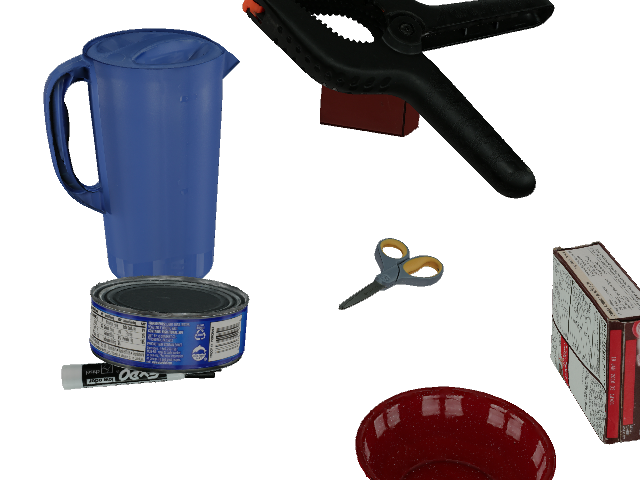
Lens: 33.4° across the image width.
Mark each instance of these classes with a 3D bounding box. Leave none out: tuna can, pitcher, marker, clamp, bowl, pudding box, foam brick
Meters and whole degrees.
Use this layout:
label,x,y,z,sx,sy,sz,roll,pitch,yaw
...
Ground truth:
label,x,y,z,sx,sy,sz,roll,pitch,yaw
tuna can,-0.083,0.045,0.583,0.086,0.034,0.086,4,10,-1
pitcher,-0.169,-0.077,1.045,0.149,0.243,0.144,11,27,16
marker,-0.137,0.101,0.821,0.121,0.020,0.020,-4,0,-4
clamp,0.053,-0.114,0.673,0.209,0.164,0.036,12,-33,-12
bowl,0.108,0.189,0.876,0.162,0.055,0.162,1,30,0
pudding box,0.183,0.064,0.693,0.039,0.090,0.113,-6,24,-6
foam brick,0.044,-0.124,0.922,0.078,0.051,0.053,11,20,18

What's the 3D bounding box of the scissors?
label,x,y,z,sx,sy,sz,roll,pitch,yaw
scissors,0.067,0.037,1.276,0.201,0.016,0.096,-10,41,-42
